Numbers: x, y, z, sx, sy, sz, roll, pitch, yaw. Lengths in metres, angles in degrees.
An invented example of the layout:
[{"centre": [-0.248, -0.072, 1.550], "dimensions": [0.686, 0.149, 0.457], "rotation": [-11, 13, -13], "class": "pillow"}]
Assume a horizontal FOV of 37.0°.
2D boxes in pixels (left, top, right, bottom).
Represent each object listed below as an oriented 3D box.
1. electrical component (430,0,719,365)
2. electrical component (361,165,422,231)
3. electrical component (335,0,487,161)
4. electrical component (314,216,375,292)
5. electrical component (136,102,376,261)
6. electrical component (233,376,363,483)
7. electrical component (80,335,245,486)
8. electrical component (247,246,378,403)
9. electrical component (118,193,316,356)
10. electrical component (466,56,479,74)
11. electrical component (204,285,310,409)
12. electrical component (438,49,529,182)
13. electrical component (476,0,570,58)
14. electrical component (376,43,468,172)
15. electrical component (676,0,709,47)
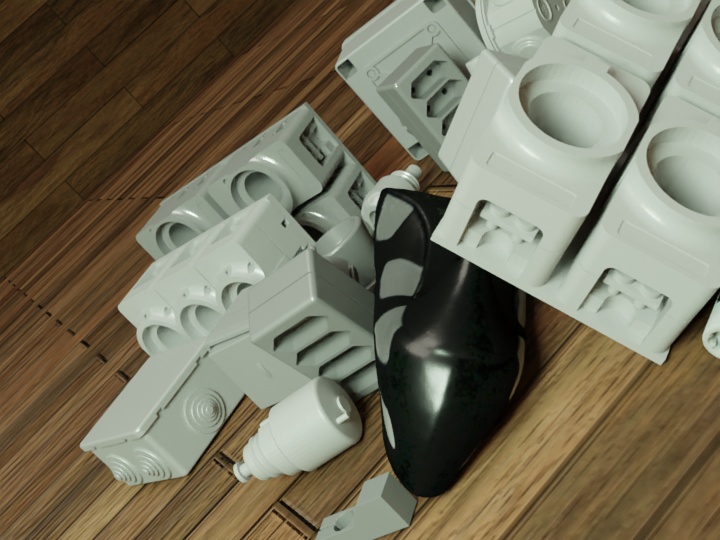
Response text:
[{"centre": [0.123, -0.066, 0.468], "dimensions": [0.186, 0.105, 0.060], "rotation": [-56, -8, -37], "class": "electrical component"}, {"centre": [0.027, -0.055, 0.786], "dimensions": [0.035, 0.035, 0.061], "rotation": [-23, 24, 46], "class": "electrical component"}, {"centre": [0.056, -0.161, 0.853], "dimensions": [0.109, 0.108, 0.056], "rotation": [-32, 23, 29], "class": "electrical component"}, {"centre": [0.000, 0.000, 0.680], "dimensions": [0.045, 0.055, 0.045], "rotation": [-37, 18, 14], "class": "electrical component"}, {"centre": [-0.081, -0.036, 0.851], "dimensions": [0.186, 0.105, 0.060], "rotation": [-27, 23, 39], "class": "electrical component"}, {"centre": [-0.035, 0.089, 0.572], "dimensions": [0.078, 0.040, 0.040], "rotation": [-36, 19, 20], "class": "electrical component"}, {"centre": [-0.132, 0.099, 0.739], "dimensions": [0.100, 0.048, 0.099], "rotation": [-21, 28, 49], "class": "electrical component"}, {"centre": [-0.018, 0.018, 0.596], "dimensions": [0.047, 0.083, 0.075], "rotation": [-34, 41, 25], "class": "electrical component"}, {"centre": [-0.094, 0.021, 0.772], "dimensions": [0.150, 0.089, 0.061], "rotation": [-25, 24, 42], "class": "electrical component"}, {"centre": [0.095, -0.119, 0.739], "dimensions": [0.048, 0.062, 0.048], "rotation": [-30, 11, 6], "class": "electrical component"}, {"centre": [-0.041, 0.041, 0.662], "dimensions": [0.096, 0.061, 0.061], "rotation": [-23, 26, 46], "class": "electrical component"}, {"centre": [0.085, -0.065, 0.552], "dimensions": [0.065, 0.047, 0.076], "rotation": [-68, 30, 28], "class": "electrical component"}, {"centre": [0.128, -0.187, 0.810], "dimensions": [0.051, 0.080, 0.080], "rotation": [-20, 28, 39], "class": "electrical component"}, {"centre": [0.052, -0.118, 0.798], "dimensions": [0.047, 0.083, 0.076], "rotation": [-46, 18, -11], "class": "electrical component"}, {"centre": [0.211, -0.146, 0.588], "dimensions": [0.066, 0.047, 0.077], "rotation": [-42, 18, -2], "class": "electrical component"}]
